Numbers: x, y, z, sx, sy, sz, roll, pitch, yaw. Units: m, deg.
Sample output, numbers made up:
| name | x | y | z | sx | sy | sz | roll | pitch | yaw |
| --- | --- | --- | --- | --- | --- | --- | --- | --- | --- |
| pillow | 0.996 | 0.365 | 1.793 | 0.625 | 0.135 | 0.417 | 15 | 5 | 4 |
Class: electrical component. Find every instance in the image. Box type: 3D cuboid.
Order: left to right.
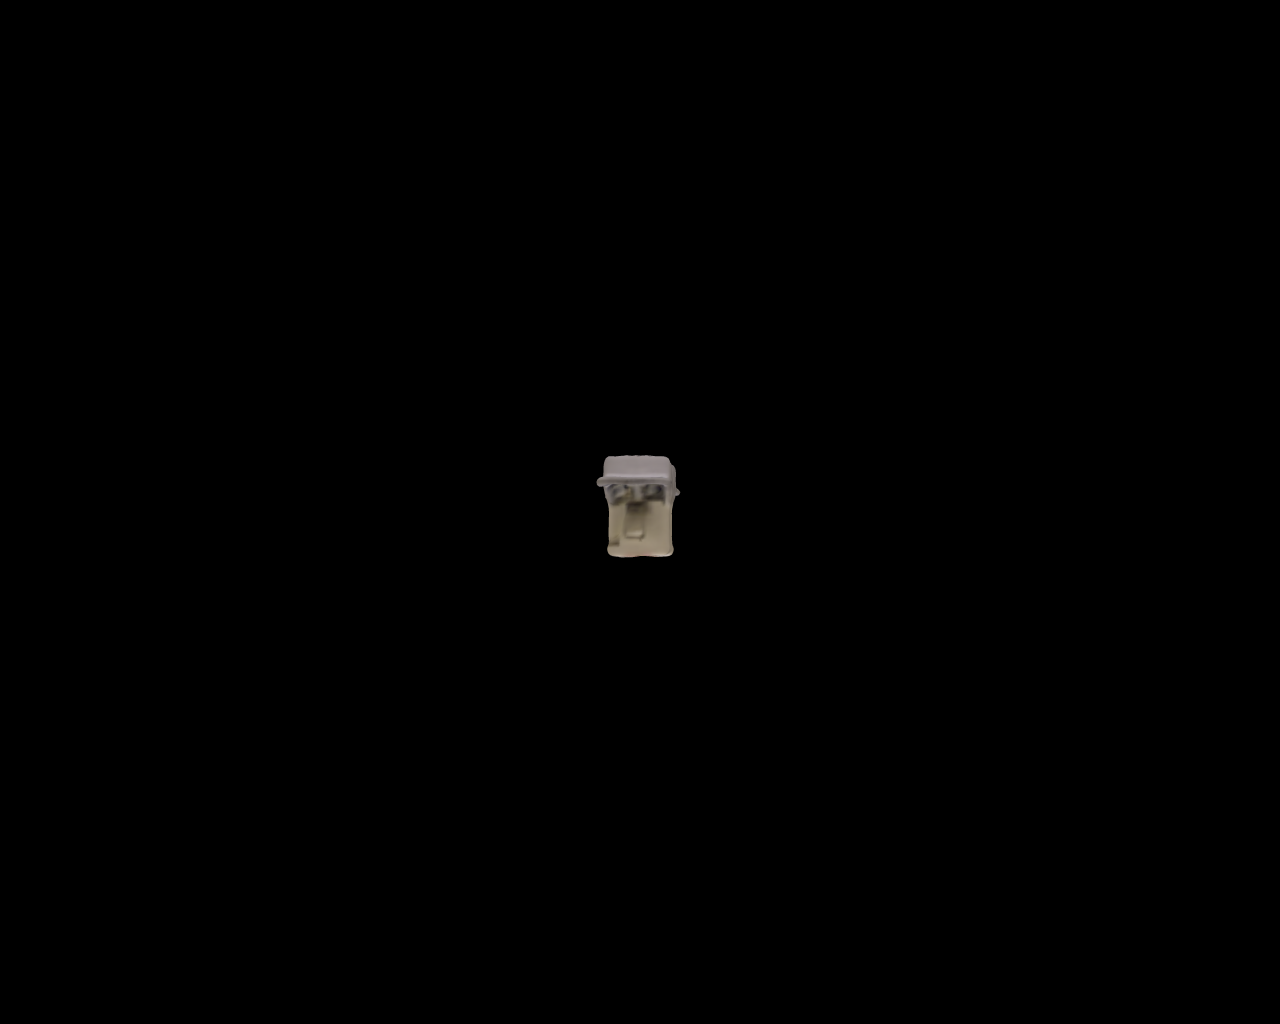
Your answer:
| name | x | y | z | sx | sy | sz | roll | pitch | yaw |
| --- | --- | --- | --- | --- | --- | --- | --- | --- | --- |
| electrical component | 0.001 | -0.003 | 0.650 | 0.042 | 0.063 | 0.081 | -1 | -4 | 8 |
